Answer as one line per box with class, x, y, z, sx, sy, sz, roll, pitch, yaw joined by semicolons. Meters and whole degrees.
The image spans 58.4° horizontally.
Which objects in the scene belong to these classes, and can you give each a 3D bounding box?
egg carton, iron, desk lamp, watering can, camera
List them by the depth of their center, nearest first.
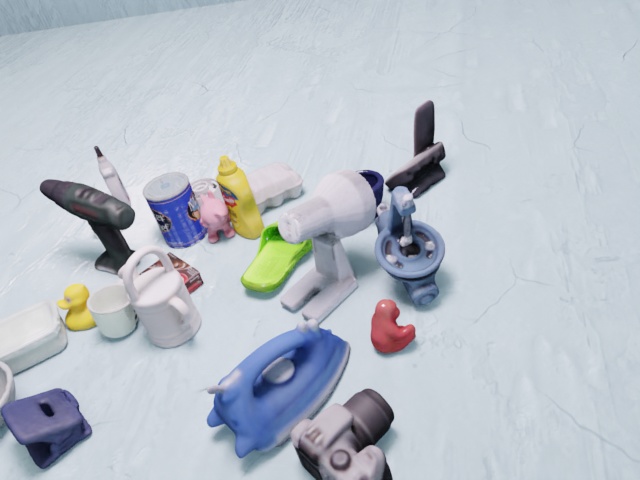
camera;0.047;0.271;0.779;0.137;0.101;0.142;-37;44;-26
iron;-0.057;0.196;0.871;0.259;0.142;0.118;-37;44;-27
desk lamp;0.009;0.004;1.029;0.117;0.214;0.204;22;51;37
watering can;-0.298;0.093;1.029;0.172;0.194;0.101;3;41;21
egg carton;-0.119;-0.123;1.342;0.150;0.069;0.107;-27;40;-16

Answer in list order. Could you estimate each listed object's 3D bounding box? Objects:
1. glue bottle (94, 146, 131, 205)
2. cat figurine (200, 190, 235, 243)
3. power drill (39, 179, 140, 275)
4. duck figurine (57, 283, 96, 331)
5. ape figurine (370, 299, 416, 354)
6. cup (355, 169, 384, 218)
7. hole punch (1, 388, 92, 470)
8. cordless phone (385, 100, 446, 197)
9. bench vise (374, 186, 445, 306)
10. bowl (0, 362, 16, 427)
glue bottle;-0.521;-0.158;1.425;0.037;0.173;0.078;-25;39;-13
cat figurine;-0.232;-0.061;1.262;0.067;0.118;0.127;-17;38;-3
power drill;-0.477;-0.030;1.225;0.228;0.209;0.076;9;44;27
duck figurine;-0.466;0.121;1.134;0.105;0.086;0.077;-24;39;-12
ape figurine;0.113;0.134;0.935;0.076;0.092;0.077;-28;40;-17
cup;0.084;-0.091;1.219;0.117;0.095;0.092;18;48;34
hole punch;-0.437;0.287;0.917;0.101;0.091;0.108;-38;44;-27
cordless phone;0.204;-0.201;1.246;0.093;0.185;0.148;25;53;39
bench vise;0.132;-0.015;1.009;0.122;0.220;0.206;-30;41;-19
bowl;-0.588;0.291;0.972;0.167;0.075;0.167;-8;39;7
